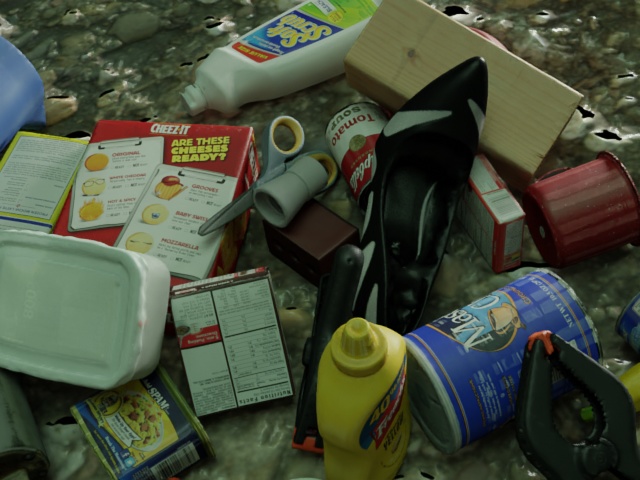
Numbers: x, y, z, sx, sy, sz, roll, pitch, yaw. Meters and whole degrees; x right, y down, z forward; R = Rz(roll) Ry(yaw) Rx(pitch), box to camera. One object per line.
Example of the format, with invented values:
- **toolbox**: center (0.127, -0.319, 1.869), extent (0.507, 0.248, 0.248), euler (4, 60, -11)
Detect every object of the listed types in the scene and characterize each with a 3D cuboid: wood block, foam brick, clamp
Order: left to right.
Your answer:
- **foam brick**: center (-0.007, 0.001, 0.999), extent (0.078, 0.053, 0.051), euler (35, 63, 30)
- **clamp**: center (0.004, 0.092, 0.905), extent (0.039, 0.120, 0.171), euler (14, 83, 2)
- **wood block**: center (0.135, -0.144, 1.023), extent (0.206, 0.090, 0.091), euler (33, 86, 9)
- **clamp**: center (0.214, 0.165, 0.801), extent (0.164, 0.036, 0.210), euler (-14, 83, -10)

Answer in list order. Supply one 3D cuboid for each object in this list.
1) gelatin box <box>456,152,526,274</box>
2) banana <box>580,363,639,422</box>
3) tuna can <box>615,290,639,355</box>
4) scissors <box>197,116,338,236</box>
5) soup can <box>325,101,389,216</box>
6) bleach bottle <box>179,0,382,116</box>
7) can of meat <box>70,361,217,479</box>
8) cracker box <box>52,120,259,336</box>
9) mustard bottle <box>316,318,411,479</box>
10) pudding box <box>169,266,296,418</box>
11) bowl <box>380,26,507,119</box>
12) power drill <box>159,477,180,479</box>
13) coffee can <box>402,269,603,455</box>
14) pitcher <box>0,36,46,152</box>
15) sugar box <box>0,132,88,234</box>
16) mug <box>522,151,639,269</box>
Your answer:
- **gelatin box**: center (0.156, -0.026, 0.987), extent (0.030, 0.073, 0.089), euler (-19, 51, -10)
- **banana**: center (0.305, 0.094, 0.876), extent (0.197, 0.070, 0.037), euler (-25, 93, -15)
- **tuna can**: center (0.292, 0.060, 0.894), extent (0.086, 0.086, 0.034), euler (-28, 56, -15)
- **scissors**: center (-0.060, -0.066, 1.012), extent (0.201, 0.016, 0.096), euler (-18, 77, -46)
- **soup can**: center (0.052, -0.079, 1.046), extent (0.068, 0.068, 0.102), euler (-18, 51, -8)
- **bleach bottle**: center (-0.033, -0.199, 1.157), extent (0.250, 0.068, 0.103), euler (-29, 53, -13)
- **can of meat**: center (-0.148, 0.158, 0.889), extent (0.083, 0.057, 0.102), euler (-31, 54, -15)
- **cracker box**: center (-0.158, -0.014, 1.019), extent (0.164, 0.072, 0.213), euler (4, 51, 9)
- **mustard bottle**: center (0.034, 0.119, 0.810), extent (0.058, 0.191, 0.096), euler (22, 57, 22)
- **pudding box**: center (-0.075, 0.087, 0.906), extent (0.090, 0.113, 0.039), euler (-12, 13, -4)
- **bowl**: center (0.140, -0.175, 1.121), extent (0.162, 0.055, 0.162), euler (-4, 51, 4)
- **power drill**: center (-0.153, 0.278, 0.792), extent (0.187, 0.057, 0.185), euler (-28, 54, -15)
- **coffee can**: center (0.142, 0.098, 0.871), extent (0.140, 0.103, 0.103), euler (-25, 53, -13)
- **pitcher**: center (-0.406, -0.105, 1.080), extent (0.149, 0.145, 0.242), euler (18, 59, 17)
- **sugar box**: center (-0.291, -0.027, 1.062), extent (0.093, 0.048, 0.176), euler (9, 57, 15)
- **mug**: center (0.233, -0.030, 0.976), extent (0.081, 0.093, 0.117), euler (-21, 38, -3)
